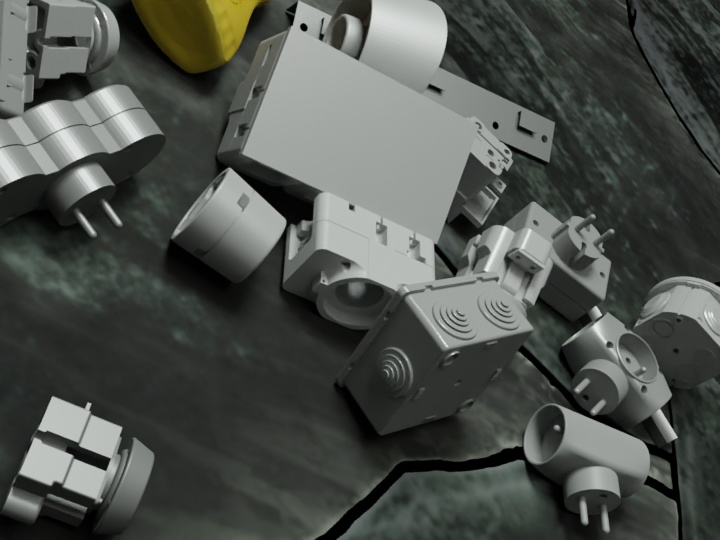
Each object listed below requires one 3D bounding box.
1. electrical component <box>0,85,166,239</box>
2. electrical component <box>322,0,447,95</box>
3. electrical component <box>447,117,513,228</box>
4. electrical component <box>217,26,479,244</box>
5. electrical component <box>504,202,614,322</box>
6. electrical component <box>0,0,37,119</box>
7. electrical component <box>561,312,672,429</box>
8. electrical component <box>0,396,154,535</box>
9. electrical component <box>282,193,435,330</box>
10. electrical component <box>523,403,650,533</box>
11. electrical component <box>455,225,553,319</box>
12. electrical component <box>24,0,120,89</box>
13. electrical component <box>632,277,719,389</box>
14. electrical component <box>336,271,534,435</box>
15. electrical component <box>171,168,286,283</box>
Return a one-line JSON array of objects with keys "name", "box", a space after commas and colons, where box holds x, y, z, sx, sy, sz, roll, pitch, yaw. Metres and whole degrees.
[{"name": "electrical component", "box": [-0.160, -0.050, 0.593, 0.073, 0.052, 0.138, 53, 41, 6]}, {"name": "electrical component", "box": [0.011, -0.159, 0.789, 0.064, 0.099, 0.099, 15, 50, -24]}, {"name": "electrical component", "box": [0.076, -0.077, 0.807, 0.081, 0.064, 0.042, 42, 40, -6]}, {"name": "electrical component", "box": [-0.009, -0.086, 0.723, 0.150, 0.062, 0.089, 24, 82, -25]}, {"name": "electrical component", "box": [0.160, -0.016, 0.821, 0.083, 0.076, 0.047, 36, 43, -12]}, {"name": "electrical component", "box": [-0.213, -0.143, 0.581, 0.063, 0.079, 0.121, 19, 70, -68]}, {"name": "electrical component", "box": [0.181, 0.081, 0.788, 0.077, 0.044, 0.079, 53, 42, 6]}, {"name": "electrical component", "box": [-0.132, 0.096, 0.510, 0.055, 0.048, 0.066, 25, 45, -14]}, {"name": "electrical component", "box": [0.000, 0.000, 0.692, 0.089, 0.050, 0.055, 23, 46, -25]}, {"name": "electrical component", "box": [0.154, 0.137, 0.722, 0.077, 0.043, 0.079, 24, 46, -24]}, {"name": "electrical component", "box": [0.095, 0.011, 0.752, 0.058, 0.078, 0.057, 34, 61, -13]}, {"name": "electrical component", "box": [-0.179, -0.141, 0.647, 0.048, 0.066, 0.055, 26, 22, 29]}, {"name": "electrical component", "box": [0.258, 0.050, 0.852, 0.080, 0.080, 0.051, 46, 47, -2]}, {"name": "electrical component", "box": [0.047, 0.052, 0.657, 0.100, 0.099, 0.048, -8, 52, -44]}, {"name": "electrical component", "box": [-0.077, -0.025, 0.644, 0.047, 0.055, 0.055, 39, 41, -15]}]
